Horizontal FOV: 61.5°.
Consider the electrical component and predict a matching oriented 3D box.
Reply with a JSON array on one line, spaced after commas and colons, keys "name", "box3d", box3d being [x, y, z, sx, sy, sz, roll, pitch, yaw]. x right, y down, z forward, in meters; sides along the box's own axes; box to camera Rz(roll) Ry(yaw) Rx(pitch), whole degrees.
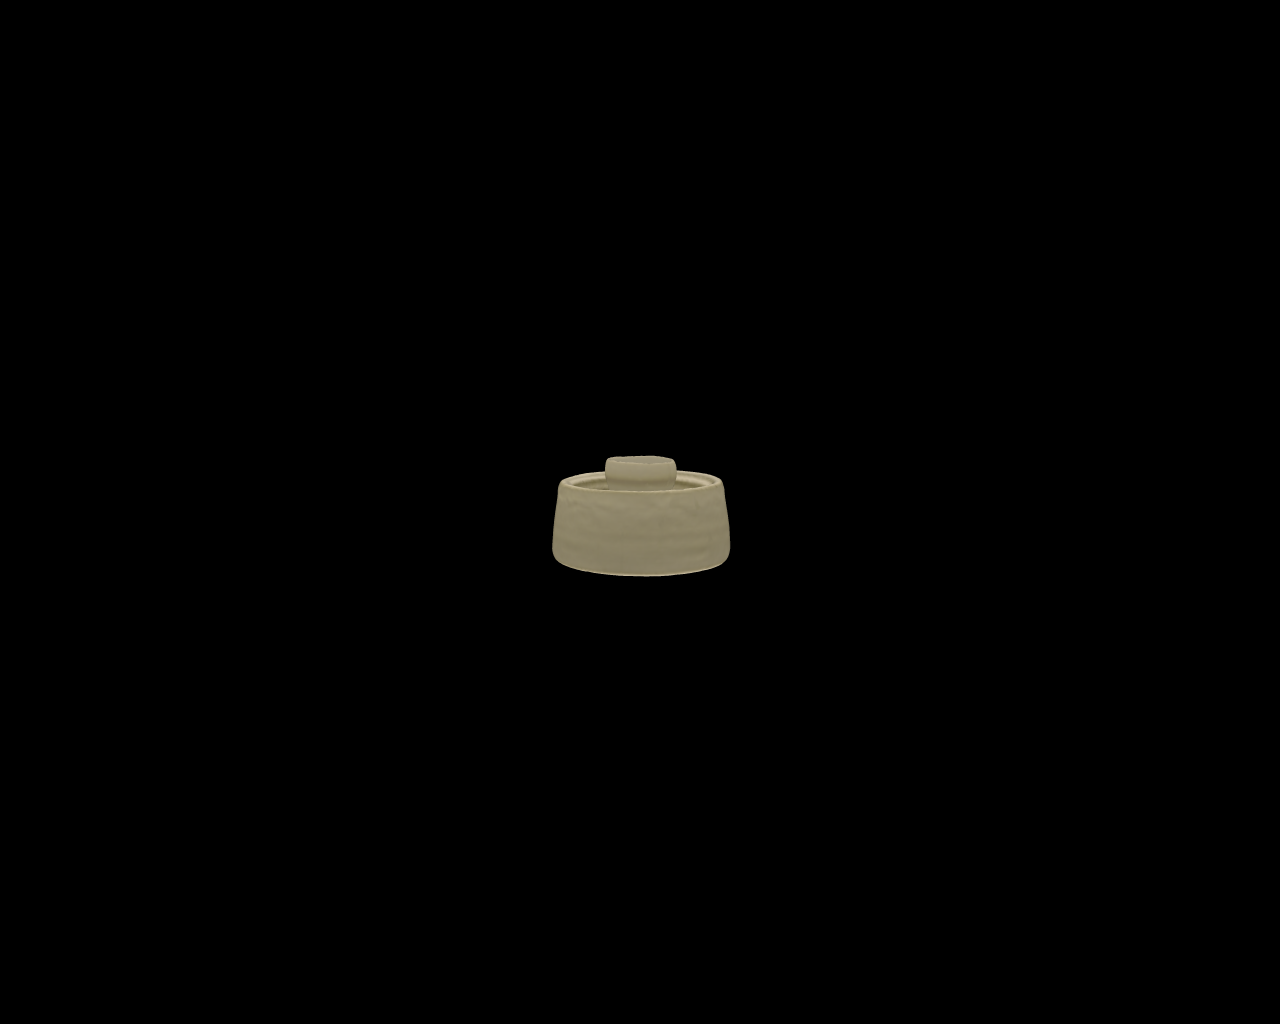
[{"name": "electrical component", "box3d": [0.001, -0.003, 0.650, 0.108, 0.060, 0.108, 0, 10, 0]}]
